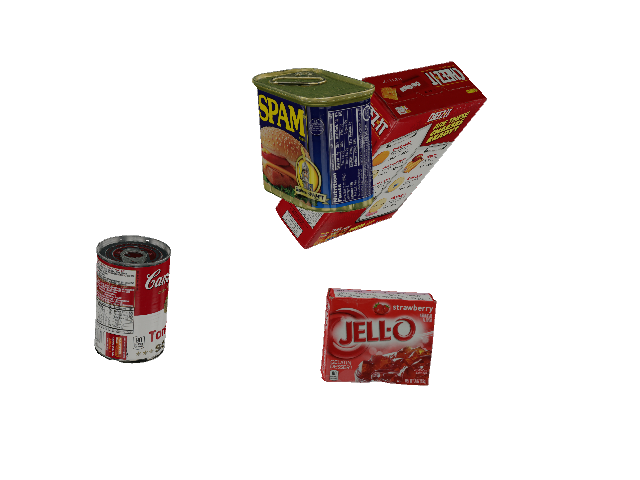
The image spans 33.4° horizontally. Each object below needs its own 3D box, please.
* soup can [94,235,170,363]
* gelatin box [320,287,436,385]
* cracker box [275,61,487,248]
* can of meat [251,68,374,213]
[{"bbox_3d":[-0.176,0.055,0.994,0.068,0.102,0.068,6,21,-2],"label":"soup can"},{"bbox_3d":[0.047,0.079,0.876,0.089,0.073,0.030,3,13,-5],"label":"gelatin box"},{"bbox_3d":[0.064,-0.097,1.199,0.163,0.072,0.214,-20,-26,-45],"label":"cracker box"},{"bbox_3d":[-0.005,-0.072,0.757,0.057,0.084,0.102,-14,23,-27],"label":"can of meat"}]
